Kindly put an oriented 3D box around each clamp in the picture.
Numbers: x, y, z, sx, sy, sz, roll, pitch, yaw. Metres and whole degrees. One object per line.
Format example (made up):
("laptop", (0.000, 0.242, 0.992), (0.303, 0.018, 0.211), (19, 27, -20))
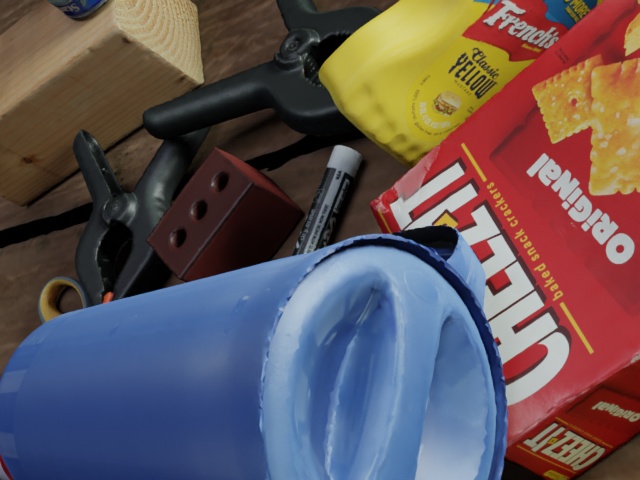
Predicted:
("clamp", (-0.008, -0.125, 0.699), (0.210, 0.036, 0.164), (13, 68, 39))
("clamp", (-0.126, -0.023, 0.755), (0.120, 0.039, 0.171), (-22, 59, 27))

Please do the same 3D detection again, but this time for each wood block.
("wood block", (-0.198, -0.123, 0.836), (0.206, 0.090, 0.090), (-29, 51, 27))

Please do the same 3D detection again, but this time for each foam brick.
("foam brick", (-0.060, -0.009, 0.676), (0.078, 0.051, 0.053), (-53, 44, 6))

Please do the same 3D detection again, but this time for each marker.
("marker", (-0.004, 0.001, 0.644), (0.020, 0.020, 0.121), (12, 76, 45))

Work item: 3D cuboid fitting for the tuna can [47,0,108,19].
("tuna can", (-0.168, -0.203, 0.761), (0.086, 0.033, 0.086), (-23, 52, 32))

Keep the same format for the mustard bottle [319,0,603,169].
("mustard bottle", (0.096, -0.124, 0.566), (0.192, 0.096, 0.058), (-43, 44, 16))

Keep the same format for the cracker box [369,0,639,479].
("cracker box", (0.141, -0.019, 0.486), (0.214, 0.072, 0.164), (-41, 46, 19))

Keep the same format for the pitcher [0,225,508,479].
("pitcher", (-0.041, 0.071, 0.489), (0.243, 0.148, 0.145), (-10, 80, 47))

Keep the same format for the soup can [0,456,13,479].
("soup can", (-0.180, 0.130, 0.696), (0.102, 0.068, 0.068), (4, 70, 44))

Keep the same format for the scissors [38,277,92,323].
("scissors", (-0.163, 0.099, 0.736), (0.096, 0.016, 0.202), (-52, 44, 9))
